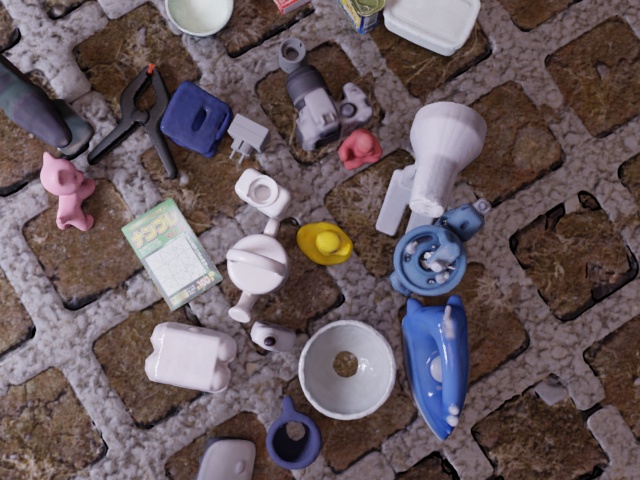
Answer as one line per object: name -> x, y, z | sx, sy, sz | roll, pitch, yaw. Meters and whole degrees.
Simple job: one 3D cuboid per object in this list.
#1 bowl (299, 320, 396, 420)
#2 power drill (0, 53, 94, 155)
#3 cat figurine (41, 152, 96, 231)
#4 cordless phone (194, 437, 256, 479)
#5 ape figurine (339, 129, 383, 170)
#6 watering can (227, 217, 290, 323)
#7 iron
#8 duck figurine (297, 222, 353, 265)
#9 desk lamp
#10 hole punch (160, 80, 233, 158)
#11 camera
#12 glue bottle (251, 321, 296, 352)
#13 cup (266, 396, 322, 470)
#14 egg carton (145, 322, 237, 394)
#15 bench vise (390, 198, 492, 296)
bowl -> 0.046, 0.223, 0.998 | 0.167, 0.074, 0.167 | 0, 85, -1
power drill -> -0.465, -0.215, 0.956 | 0.229, 0.208, 0.076 | 41, 85, 2
cat figurine -> -0.442, -0.084, 0.991 | 0.067, 0.117, 0.128 | -1, 85, -1
cordless phone -> -0.165, 0.404, 0.921 | 0.094, 0.185, 0.148 | 10, 85, 0
ape figurine -> 0.076, -0.167, 1.025 | 0.078, 0.092, 0.076 | 18, 85, 0
watering can -> -0.102, 0.048, 0.950 | 0.101, 0.194, 0.173 | -3, 85, -1
iron -> 0.212, 0.225, 0.969 | 0.118, 0.141, 0.258 | -5, 85, -2
duck figurine -> 0.009, 0.004, 1.011 | 0.104, 0.086, 0.077 | 20, 85, 1
desk lamp -> 0.185, -0.105, 0.962 | 0.118, 0.213, 0.203 | 19, 85, 1
hole punch -> -0.217, -0.215, 1.022 | 0.101, 0.091, 0.109 | 25, 85, 1
camera -> 0.007, -0.251, 1.027 | 0.143, 0.101, 0.137 | -26, 86, -4
glue bottle -> -0.081, 0.163, 0.951 | 0.078, 0.173, 0.037 | 19, 85, 1
cup -> -0.046, 0.320, 0.977 | 0.091, 0.095, 0.118 | -11, 85, -2
egg carton -> -0.223, 0.203, 0.995 | 0.150, 0.069, 0.107 | 10, 85, -1
bench vise -> 0.202, 0.001, 0.950 | 0.121, 0.219, 0.207 | 27, 85, 1
